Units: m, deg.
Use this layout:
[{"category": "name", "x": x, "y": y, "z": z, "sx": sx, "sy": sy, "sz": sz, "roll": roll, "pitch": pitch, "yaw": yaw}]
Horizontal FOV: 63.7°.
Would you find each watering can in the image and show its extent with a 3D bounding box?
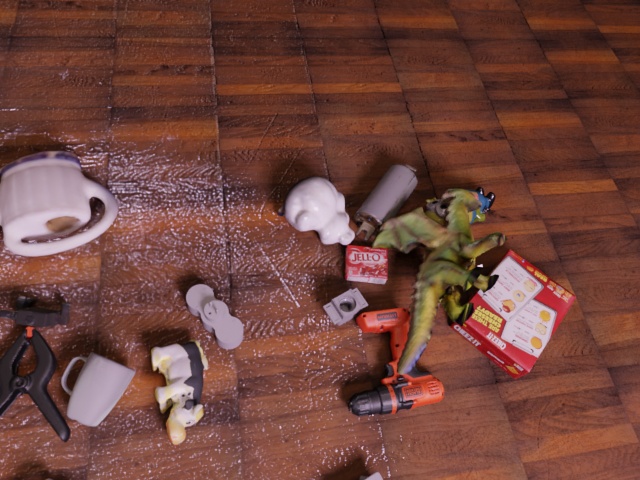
[{"category": "watering can", "x": -0.583, "y": -0.061, "z": 1.007, "sx": 0.349, "sy": 0.101, "sz": 0.228, "roll": -14, "pitch": 61, "yaw": -19}]

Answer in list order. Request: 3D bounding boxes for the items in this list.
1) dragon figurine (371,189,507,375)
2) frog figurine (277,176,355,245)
[{"category": "dragon figurine", "x": 0.211, "y": 0.044, "z": 1.032, "sx": 0.414, "sy": 0.119, "sz": 0.246, "roll": -44, "pitch": 53, "yaw": -16}, {"category": "frog figurine", "x": 0.003, "y": -0.055, "z": 1.095, "sx": 0.139, "sy": 0.120, "sz": 0.161, "roll": -20, "pitch": 51, "yaw": -40}]
